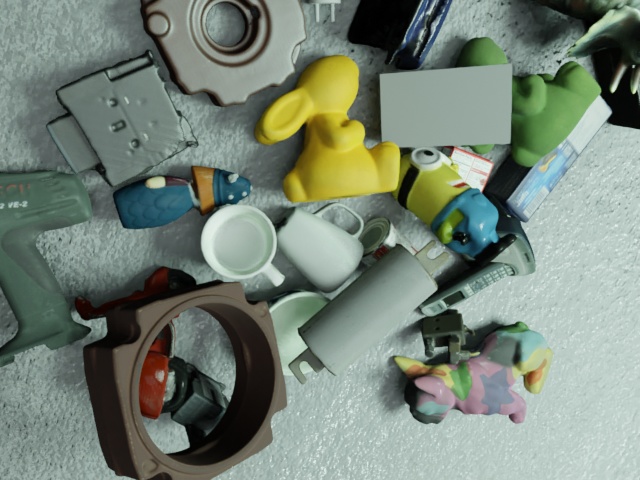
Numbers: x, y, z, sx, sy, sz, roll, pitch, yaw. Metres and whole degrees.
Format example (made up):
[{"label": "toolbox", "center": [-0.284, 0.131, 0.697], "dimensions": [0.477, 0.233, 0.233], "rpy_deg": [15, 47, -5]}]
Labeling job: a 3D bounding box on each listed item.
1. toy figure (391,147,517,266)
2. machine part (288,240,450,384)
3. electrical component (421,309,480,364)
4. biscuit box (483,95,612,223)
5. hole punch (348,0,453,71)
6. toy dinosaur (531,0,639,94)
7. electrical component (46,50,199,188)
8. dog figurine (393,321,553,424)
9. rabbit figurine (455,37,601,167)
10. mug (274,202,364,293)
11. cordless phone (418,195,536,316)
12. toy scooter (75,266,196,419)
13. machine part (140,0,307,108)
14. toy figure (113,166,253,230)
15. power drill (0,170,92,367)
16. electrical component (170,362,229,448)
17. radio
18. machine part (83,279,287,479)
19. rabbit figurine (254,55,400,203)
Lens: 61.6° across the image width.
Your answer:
[{"label": "toy figure", "center": [0.162, -0.043, 0.689], "dimensions": [0.089, 0.180, 0.082], "rpy_deg": [-42, 161, 17]}, {"label": "machine part", "center": [0.059, 0.086, 0.669], "dimensions": [0.243, 0.079, 0.079], "rpy_deg": [-40, 117, -1]}, {"label": "electrical component", "center": [0.195, 0.145, 0.810], "dimensions": [0.078, 0.102, 0.045], "rpy_deg": [-14, 111, 11]}, {"label": "biscuit box", "center": [0.326, -0.125, 0.778], "dimensions": [0.059, 0.063, 0.202], "rpy_deg": [35, 94, -28]}, {"label": "hole punch", "center": [0.110, -0.260, 0.626], "dimensions": [0.092, 0.116, 0.142], "rpy_deg": [20, 101, -34]}, {"label": "toy dinosaur", "center": [0.298, -0.342, 0.645], "dimensions": [0.405, 0.192, 0.131], "rpy_deg": [40, 47, 6]}, {"label": "electrical component", "center": [-0.216, -0.126, 0.579], "dimensions": [0.134, 0.058, 0.114], "rpy_deg": [-29, 114, -9]}, {"label": "dog figurine", "center": [0.229, 0.202, 0.835], "dimensions": [0.219, 0.109, 0.191], "rpy_deg": [16, 103, -22]}, {"label": "rabbit figurine", "center": [0.243, -0.187, 0.717], "dimensions": [0.170, 0.121, 0.159], "rpy_deg": [33, 102, -9]}, {"label": "mug", "center": [-0.001, -0.002, 0.690], "dimensions": [0.107, 0.081, 0.109], "rpy_deg": [36, 98, -18]}, {"label": "cordless phone", "center": [0.208, 0.037, 0.775], "dimensions": [0.184, 0.089, 0.146], "rpy_deg": [-35, 143, 10]}, {"label": "toy scooter", "center": [-0.224, 0.120, 0.640], "dimensions": [0.135, 0.075, 0.183], "rpy_deg": [7, 84, -27]}, {"label": "machine part", "center": [-0.101, -0.234, 0.585], "dimensions": [0.179, 0.056, 0.179], "rpy_deg": [-7, 111, -19]}, {"label": "toy figure", "center": [-0.157, -0.054, 0.624], "dimensions": [0.154, 0.064, 0.058], "rpy_deg": [-16, 79, -20]}, {"label": "power drill", "center": [-0.344, 0.032, 0.554], "dimensions": [0.232, 0.086, 0.207], "rpy_deg": [-18, 85, -20]}, {"label": "electrical component", "center": [-0.152, 0.219, 0.689], "dimensions": [0.074, 0.119, 0.048], "rpy_deg": [41, 92, -25]}, {"label": "radio", "center": [0.467, -0.286, 0.767], "dimensions": [0.131, 0.073, 0.229], "rpy_deg": [-32, 117, -7]}, {"label": "machine part", "center": [-0.139, 0.153, 0.594], "dimensions": [0.201, 0.087, 0.201], "rpy_deg": [-12, 94, -45]}, {"label": "rabbit figurine", "center": [0.004, -0.132, 0.645], "dimensions": [0.162, 0.122, 0.173], "rpy_deg": [-3, 96, -10]}]
